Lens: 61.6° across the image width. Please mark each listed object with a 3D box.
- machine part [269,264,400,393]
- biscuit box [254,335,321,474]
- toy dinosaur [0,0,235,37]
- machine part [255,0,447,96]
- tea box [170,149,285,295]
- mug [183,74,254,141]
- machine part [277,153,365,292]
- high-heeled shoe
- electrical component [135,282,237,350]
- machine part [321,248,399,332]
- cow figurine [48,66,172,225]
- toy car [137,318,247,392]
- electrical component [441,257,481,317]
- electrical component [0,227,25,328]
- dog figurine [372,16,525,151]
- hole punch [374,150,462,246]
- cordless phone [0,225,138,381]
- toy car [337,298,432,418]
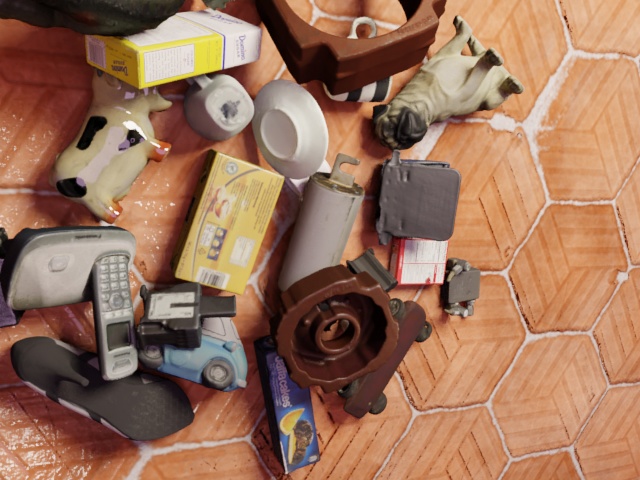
[{"bbox_3d":[0.019,0.119,0.724,0.179,0.056,0.179,-8,115,-17],"label":"machine part"},{"bbox_3d":[-0.048,0.239,0.801,0.059,0.063,0.202,-14,107,-19],"label":"biscuit box"},{"bbox_3d":[-0.192,-0.260,0.516,0.192,0.405,0.131,18,133,-5],"label":"toy dinosaur"},{"bbox_3d":[0.034,-0.290,0.654,0.201,0.087,0.201,-24,76,-13],"label":"machine part"},{"bbox_3d":[-0.125,-0.024,0.710,0.098,0.068,0.169,20,93,-24],"label":"tea box"},{"bbox_3d":[-0.126,-0.172,0.655,0.081,0.107,0.109,-37,114,-11],"label":"mug"},{"bbox_3d":[-0.002,-0.002,0.734,0.079,0.079,0.243,8,115,-22],"label":"machine part"},{"bbox_3d":[-0.286,0.197,0.715,0.248,0.145,0.086,51,56,-49],"label":"high-heeled shoe"},{"bbox_3d":[-0.164,0.092,0.667,0.119,0.075,0.047,-4,140,-10],"label":"electrical component"},{"bbox_3d":[0.043,0.080,0.801,0.139,0.039,0.084,-37,77,-1],"label":"machine part"},{"bbox_3d":[-0.245,-0.130,0.636,0.127,0.086,0.195,36,89,-30],"label":"cow figurine"},{"bbox_3d":[-0.166,0.140,0.723,0.162,0.109,0.103,22,69,-8],"label":"toy car"},{"bbox_3d":[0.230,0.079,0.878,0.078,0.045,0.102,1,102,-19],"label":"electrical component"},{"bbox_3d":[-0.404,0.049,0.628,0.134,0.058,0.114,-9,107,-19],"label":"electrical component"},{"bbox_3d":[0.180,-0.198,0.786,0.190,0.121,0.172,-44,139,22],"label":"dog figurine"},{"bbox_3d":[0.143,-0.064,0.800,0.116,0.092,0.142,7,109,5],"label":"hole punch"},{"bbox_3d":[-0.279,0.077,0.615,0.146,0.089,0.184,-5,85,-57],"label":"cordless phone"},{"bbox_3d":[0.099,0.184,0.849,0.089,0.053,0.202,37,84,-34],"label":"toy car"}]
